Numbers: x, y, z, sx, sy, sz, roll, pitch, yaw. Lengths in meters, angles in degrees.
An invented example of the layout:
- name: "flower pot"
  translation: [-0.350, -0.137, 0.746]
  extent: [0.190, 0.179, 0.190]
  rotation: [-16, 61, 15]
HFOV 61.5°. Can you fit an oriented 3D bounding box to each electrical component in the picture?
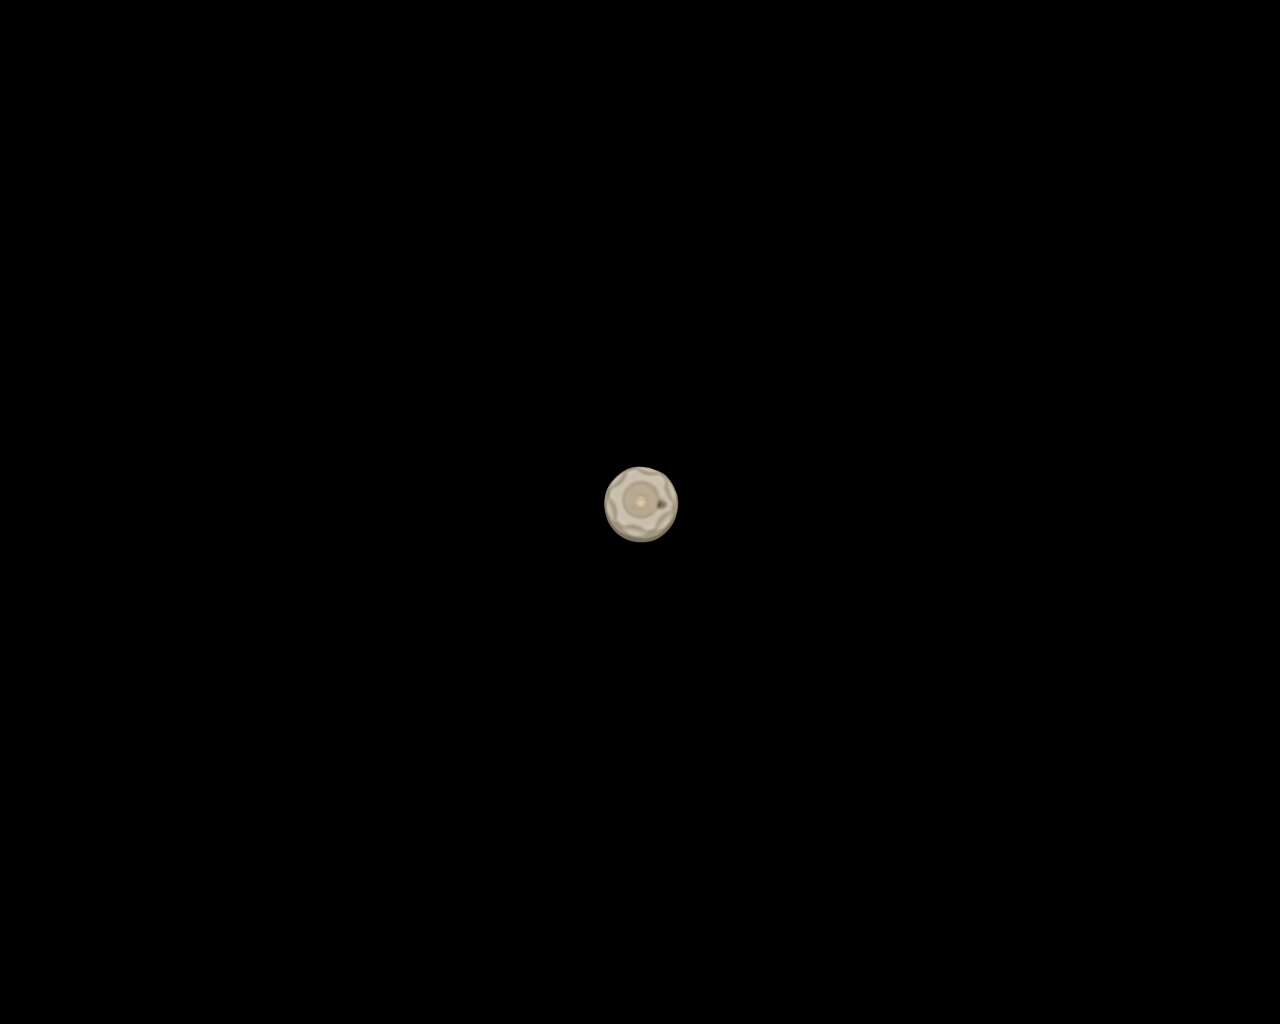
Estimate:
- name: "electrical component"
  translation: [0.001, -0.003, 0.650]
  extent: [0.043, 0.043, 0.062]
  rotation: [0, -9, 0]
